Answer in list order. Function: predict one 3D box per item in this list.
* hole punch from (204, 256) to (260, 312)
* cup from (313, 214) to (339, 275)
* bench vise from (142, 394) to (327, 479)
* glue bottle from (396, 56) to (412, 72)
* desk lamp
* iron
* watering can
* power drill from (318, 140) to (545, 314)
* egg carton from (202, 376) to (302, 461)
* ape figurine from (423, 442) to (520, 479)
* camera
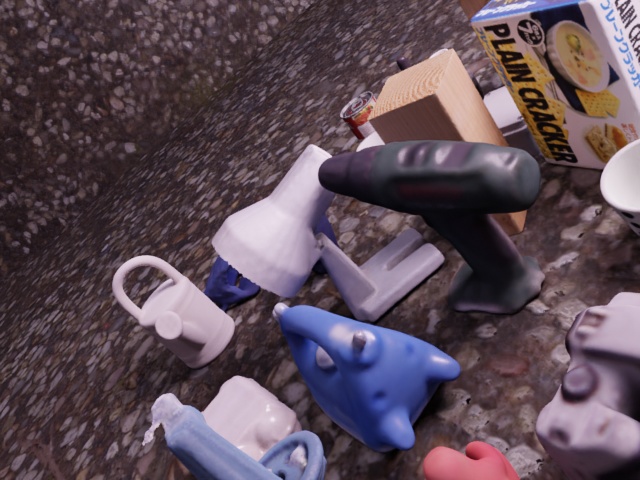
[{"bbox_3d":[-0.157,0.053,0.975,0.101,0.091,0.108,-27,30,25],"label":"hole punch"},{"bbox_3d":[-0.019,0.016,0.847,0.118,0.095,0.091,-46,28,-10],"label":"cup"},{"bbox_3d":[-0.029,0.201,0.449,0.206,0.220,0.122,-4,45,49],"label":"bench vise"},{"bbox_3d":[0.161,-0.198,0.844,0.077,0.173,0.037,-8,42,47],"label":"glue bottle"},{"bbox_3d":[0.006,0.003,0.703,0.203,0.214,0.117,-40,27,2],"label":"desk lamp"},{"bbox_3d":[0.013,0.115,0.608,0.119,0.142,0.257,-51,29,-18],"label":"iron"},{"bbox_3d":[-0.227,0.103,0.877,0.172,0.194,0.101,3,50,54],"label":"watering can"},{"bbox_3d":[0.127,-0.017,0.584,0.228,0.209,0.076,-6,44,48],"label":"power drill"},{"bbox_3d":[-0.087,0.222,0.658,0.107,0.069,0.149,-50,28,-17],"label":"egg carton"},{"bbox_3d":[0.111,0.187,0.432,0.078,0.092,0.076,-46,28,-9],"label":"ape figurine"},{"bbox_3d":[0.235,0.105,0.381,0.143,0.101,0.136,-52,29,-20],"label":"camera"}]
